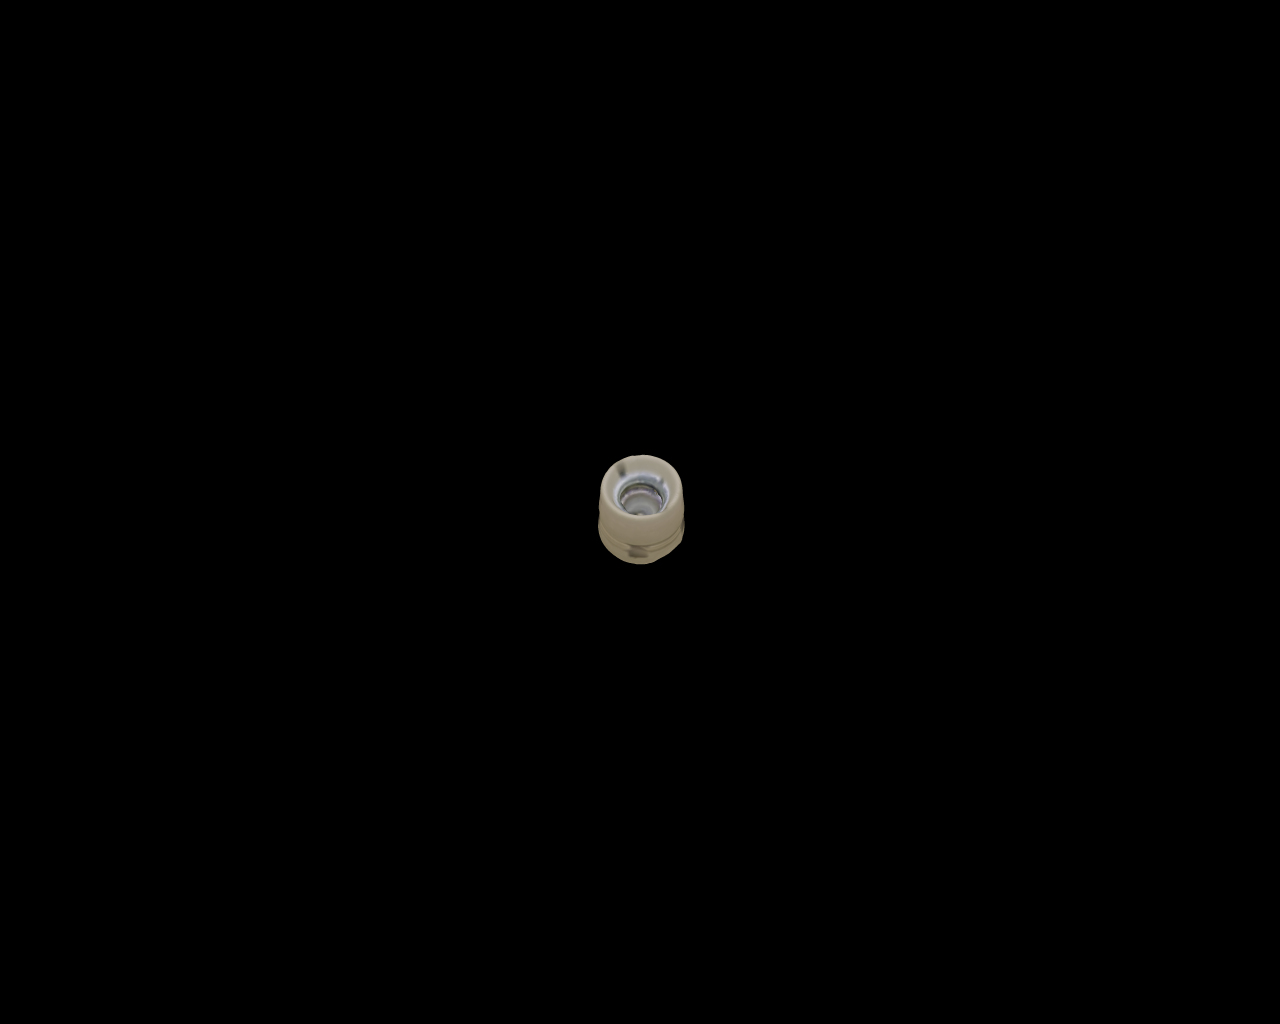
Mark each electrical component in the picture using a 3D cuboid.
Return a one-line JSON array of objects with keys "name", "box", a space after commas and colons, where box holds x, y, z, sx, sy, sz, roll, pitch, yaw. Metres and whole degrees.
[{"name": "electrical component", "box": [0.001, -0.003, 0.650, 0.055, 0.055, 0.047, 0, -34, 0]}]
